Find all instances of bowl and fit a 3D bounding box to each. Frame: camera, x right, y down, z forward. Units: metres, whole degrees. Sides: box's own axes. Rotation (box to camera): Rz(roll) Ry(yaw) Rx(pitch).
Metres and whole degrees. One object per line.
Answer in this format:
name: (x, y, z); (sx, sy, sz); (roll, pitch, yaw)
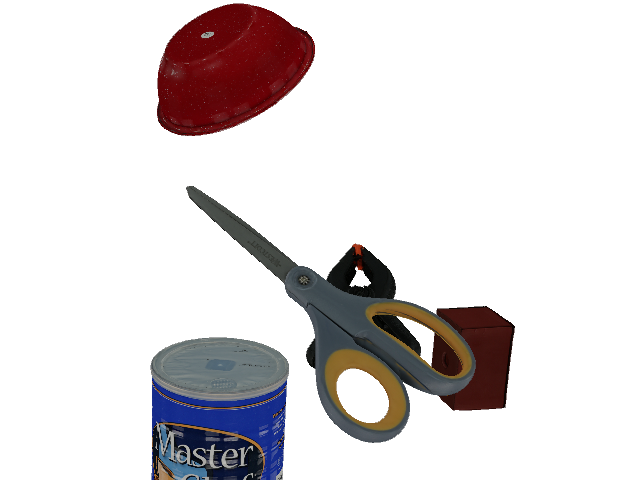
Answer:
bowl: (-0.089, -0.167, 0.972); (0.162, 0.055, 0.162); (-18, 38, 15)

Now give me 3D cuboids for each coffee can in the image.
coffee can: (-0.078, 0.157, 0.811); (0.103, 0.140, 0.103); (3, 17, -1)

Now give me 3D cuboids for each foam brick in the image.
foam brick: (0.130, 0.102, 0.925); (0.051, 0.078, 0.053); (-3, 17, -19)

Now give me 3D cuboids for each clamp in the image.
clamp: (0.054, 0.074, 1.172); (0.120, 0.171, 0.039); (6, -42, 5)

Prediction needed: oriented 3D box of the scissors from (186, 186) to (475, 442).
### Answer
scissors: (-0.013, 0.042, 0.596); (0.202, 0.096, 0.016); (26, -35, 13)
